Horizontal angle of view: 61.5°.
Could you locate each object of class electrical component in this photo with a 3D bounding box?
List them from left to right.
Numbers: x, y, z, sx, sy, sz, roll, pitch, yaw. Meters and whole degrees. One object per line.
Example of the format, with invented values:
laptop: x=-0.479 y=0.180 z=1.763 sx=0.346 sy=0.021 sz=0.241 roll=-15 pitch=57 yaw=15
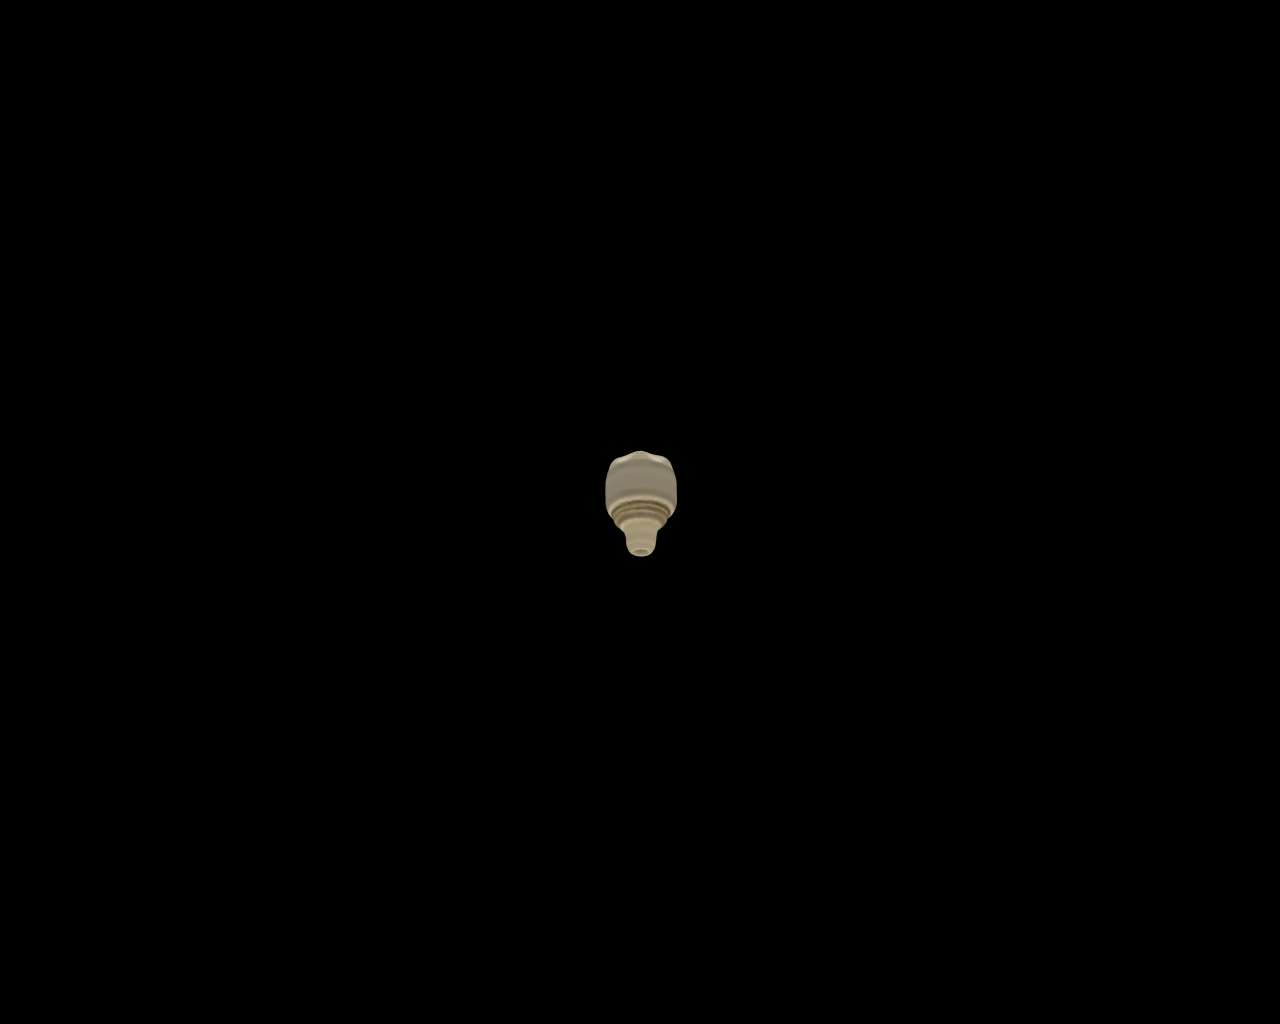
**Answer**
electrical component: x=0.001 y=-0.003 z=0.650 sx=0.043 sy=0.062 sz=0.043 roll=0 pitch=-26 yaw=0
